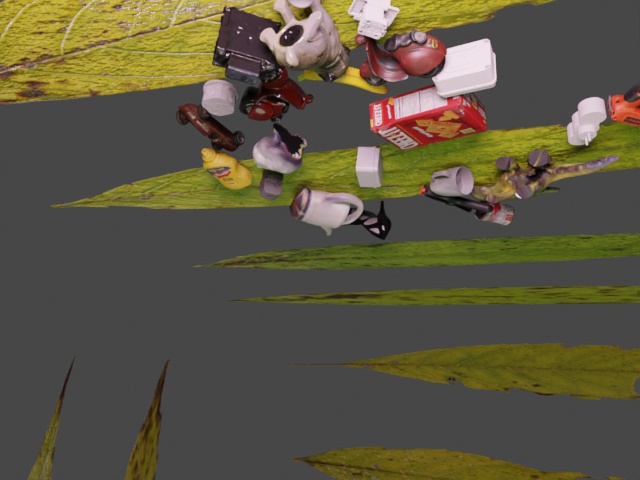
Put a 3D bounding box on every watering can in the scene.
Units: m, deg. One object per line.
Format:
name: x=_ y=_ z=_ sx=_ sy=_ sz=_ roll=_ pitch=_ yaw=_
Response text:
watering can: x=0.005 y=-0.086 z=1.702 sx=0.224 sy=0.106 sz=0.342 roll=12 pitch=159 yaw=-16

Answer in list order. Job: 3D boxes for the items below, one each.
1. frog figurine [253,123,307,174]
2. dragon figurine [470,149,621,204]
frog figurine: x=-0.123 y=-0.218 z=1.360 sx=0.137 sy=0.124 sz=0.157 roll=-1 pitch=157 yaw=-46
dragon figurine: x=0.593 y=-0.161 z=1.412 sx=0.409 sy=0.123 sz=0.242 roll=-5 pitch=175 yaw=31
